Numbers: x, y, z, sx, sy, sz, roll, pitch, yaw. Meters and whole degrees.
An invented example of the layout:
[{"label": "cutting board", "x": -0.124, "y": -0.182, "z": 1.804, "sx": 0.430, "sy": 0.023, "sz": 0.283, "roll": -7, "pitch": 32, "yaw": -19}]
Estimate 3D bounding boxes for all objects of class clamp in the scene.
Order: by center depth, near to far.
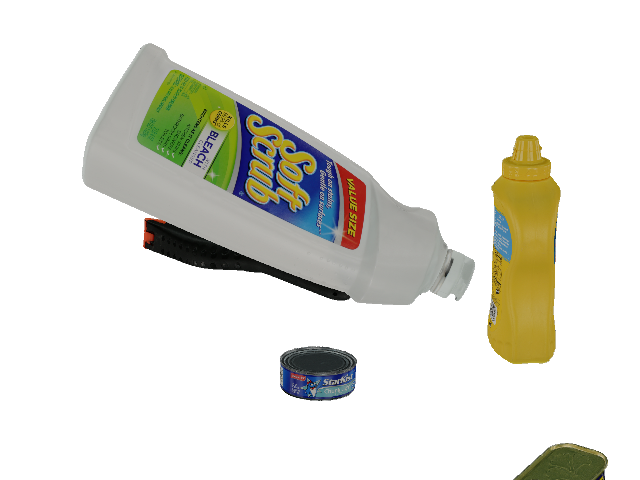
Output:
[{"label": "clamp", "x": -0.053, "y": 0.010, "z": 0.906, "sx": 0.210, "sy": 0.036, "sz": 0.164, "roll": 7, "pitch": 12, "yaw": 5}]

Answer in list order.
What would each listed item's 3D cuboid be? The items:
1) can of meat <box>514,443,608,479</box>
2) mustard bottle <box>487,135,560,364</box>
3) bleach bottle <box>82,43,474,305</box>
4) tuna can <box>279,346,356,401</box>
[{"label": "can of meat", "x": 0.204, "y": 0.236, "z": 0.908, "sx": 0.058, "sy": 0.084, "sz": 0.101, "roll": 10, "pitch": 28, "yaw": 42}, {"label": "mustard bottle", "x": 0.177, "y": 0.004, "z": 0.928, "sx": 0.058, "sy": 0.192, "sz": 0.096, "roll": -2, "pitch": 18, "yaw": 2}, {"label": "bleach bottle", "x": -0.019, "y": -0.031, "z": 0.685, "sx": 0.251, "sy": 0.102, "sz": 0.068, "roll": 24, "pitch": -33, "yaw": -1}, {"label": "tuna can", "x": -0.003, "y": 0.148, "z": 1.186, "sx": 0.086, "sy": 0.034, "sz": 0.086, "roll": 2, "pitch": 13, "yaw": -1}]
